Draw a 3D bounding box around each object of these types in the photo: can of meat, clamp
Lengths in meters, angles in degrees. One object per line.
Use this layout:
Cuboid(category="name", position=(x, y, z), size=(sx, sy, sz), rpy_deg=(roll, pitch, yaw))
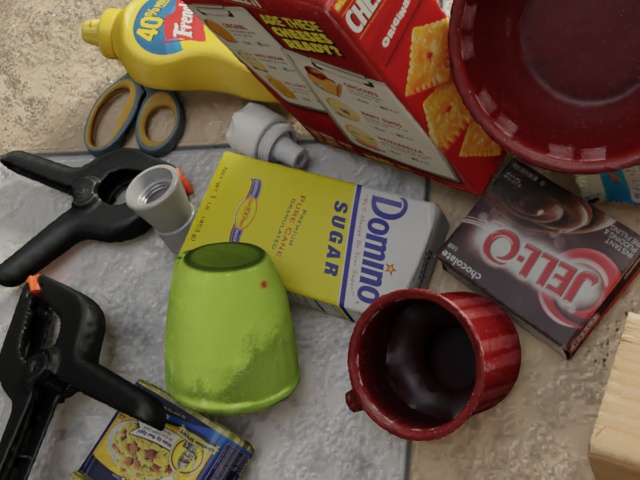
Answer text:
Cuboid(category="can of meat", position=(-0.107, 0.154, 0.736), size=(0.102, 0.057, 0.084), rpy_deg=(26, 76, 27))
Cuboid(category="clamp", position=(-0.198, 0.107, 0.767), size=(0.164, 0.036, 0.210), rpy_deg=(-40, 42, 7))
Cuboid(category="clamp", position=(-0.189, -0.039, 0.857), size=(0.171, 0.039, 0.120), rpy_deg=(-18, 69, 7))

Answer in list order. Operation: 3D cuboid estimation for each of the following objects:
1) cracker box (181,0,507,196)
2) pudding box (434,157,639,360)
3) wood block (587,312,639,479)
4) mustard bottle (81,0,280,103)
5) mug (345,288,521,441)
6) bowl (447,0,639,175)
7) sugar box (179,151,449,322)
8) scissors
Cuboid(category="cracker box", position=(0.018, -0.127, 0.705), size=(0.164, 0.213, 0.072), rpy_deg=(24, 77, 41))
Cuboid(category="pudding box", position=(0.149, 0.012, 0.717), size=(0.114, 0.039, 0.090), rpy_deg=(36, 83, 29))
Cuboid(category="wood block", position=(0.267, 0.120, 0.602), size=(0.206, 0.090, 0.090), rpy_deg=(15, 72, 24))
Cuboid(category="mustard bottle", position=(-0.100, -0.158, 0.850), size=(0.192, 0.058, 0.096), rpy_deg=(8, 51, 15))
Cuboid(category="mug", position=(0.068, 0.081, 0.684), size=(0.117, 0.081, 0.093), rpy_deg=(-36, 73, 27))
Cuboid(category="bowl", position=(0.160, -0.123, 0.637), size=(0.162, 0.055, 0.162), rpy_deg=(5, 105, 18))
Cuboid(category="sugar box", position=(-0.005, 0.001, 0.772), size=(0.176, 0.048, 0.093), rpy_deg=(14, 73, 25))
Cuboid(category="scissors", position=(-0.127, -0.151, 0.896), size=(0.096, 0.016, 0.201), rpy_deg=(24, 77, 24))
